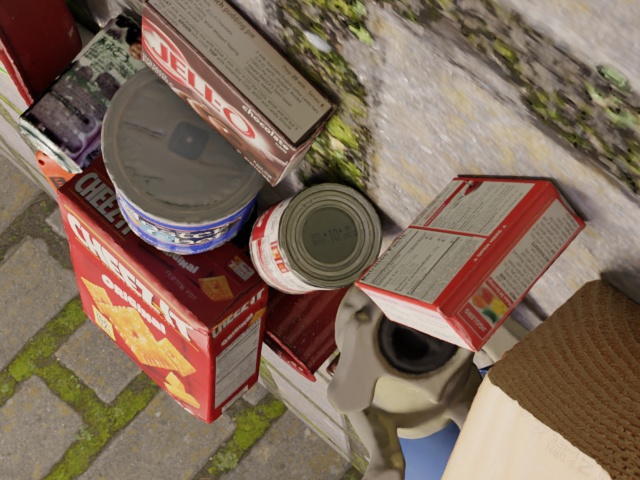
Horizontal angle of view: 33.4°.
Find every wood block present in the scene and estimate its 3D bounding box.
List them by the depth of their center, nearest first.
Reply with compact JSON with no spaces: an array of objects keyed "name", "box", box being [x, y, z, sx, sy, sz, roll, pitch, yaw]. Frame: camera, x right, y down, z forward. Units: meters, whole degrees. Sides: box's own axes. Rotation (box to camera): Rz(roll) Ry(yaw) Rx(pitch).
[{"name":"wood block","box":[0.111,0.131,0.511,0.090,0.090,0.206,38,140,24]}]

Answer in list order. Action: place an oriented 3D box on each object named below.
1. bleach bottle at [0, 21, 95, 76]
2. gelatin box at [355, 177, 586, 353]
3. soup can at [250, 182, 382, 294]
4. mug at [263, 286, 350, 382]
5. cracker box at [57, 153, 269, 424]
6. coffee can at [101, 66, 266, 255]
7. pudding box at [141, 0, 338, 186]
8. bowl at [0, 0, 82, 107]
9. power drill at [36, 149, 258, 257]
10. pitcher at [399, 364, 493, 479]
[{"name":"bleach bottle","box":[-0.213,-0.150,0.866,0.251,0.068,0.102,31,164,37]},{"name":"gelatin box","box":[0.064,0.008,0.473,0.030,0.073,0.089,46,168,-17]},{"name":"soup can","box":[-0.005,0.001,0.697,0.068,0.068,0.102,44,168,-7]},{"name":"mug","box":[-0.020,0.052,0.905,0.117,0.081,0.093,47,168,-21]},{"name":"cracker box","box":[-0.126,0.044,0.861,0.164,0.072,0.214,40,156,15]},{"name":"coffee can","box":[-0.086,-0.049,0.697,0.103,0.102,0.140,42,169,0]},{"name":"pudding box","box":[-0.048,-0.088,0.588,0.113,0.039,0.090,42,168,-1]},{"name":"bowl","box":[-0.215,-0.167,0.758,0.162,0.055,0.162,57,167,20]},{"name":"power drill","box":[-0.139,-0.035,0.923,0.188,0.057,0.184,16,151,20]},{"name":"pitcher","box":[0.137,0.172,0.745,0.145,0.149,0.243,30,176,-16]}]
